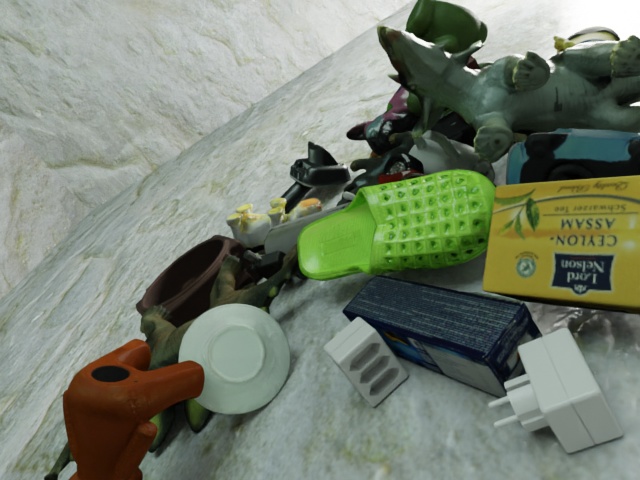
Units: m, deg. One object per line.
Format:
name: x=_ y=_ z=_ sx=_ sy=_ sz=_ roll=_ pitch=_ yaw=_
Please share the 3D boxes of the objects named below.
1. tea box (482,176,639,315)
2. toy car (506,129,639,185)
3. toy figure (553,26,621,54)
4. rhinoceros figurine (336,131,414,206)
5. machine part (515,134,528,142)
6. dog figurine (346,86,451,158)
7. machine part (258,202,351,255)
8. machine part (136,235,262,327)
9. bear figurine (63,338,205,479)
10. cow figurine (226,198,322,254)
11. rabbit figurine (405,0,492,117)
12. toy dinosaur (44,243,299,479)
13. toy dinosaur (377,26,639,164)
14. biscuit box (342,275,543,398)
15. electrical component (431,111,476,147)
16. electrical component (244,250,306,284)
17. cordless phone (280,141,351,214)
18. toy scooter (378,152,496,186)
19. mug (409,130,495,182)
tea box: x=0.221 y=0.005 z=0.418 sx=0.170 sy=0.068 sz=0.098 roll=-1 pitch=77 yaw=50
toy car: x=0.265 y=-0.057 z=0.502 sx=0.103 sy=0.109 sz=0.162 roll=-24 pitch=19 yaw=-39
toy figure: x=0.370 y=-0.236 z=0.730 sx=0.089 sy=0.082 sz=0.180 roll=-4 pitch=27 yaw=21
rhinoceros figurine: x=0.104 y=-0.094 z=0.852 sx=0.190 sy=0.073 sz=0.112 roll=-39 pitch=33 yaw=-12
machine part: x=0.281 y=-0.160 z=0.727 sx=0.139 sy=0.084 sz=0.039 roll=-39 pitch=-10 yaw=-30
dog figurine: x=0.156 y=-0.235 z=1.003 sx=0.219 sy=0.108 sz=0.192 roll=-34 pitch=23 yaw=12
machine part: x=-0.002 y=-0.002 z=0.807 sx=0.243 sy=0.079 sz=0.079 roll=-17 pitch=29 yaw=41
machine part: x=-0.210 y=0.083 z=0.926 sx=0.201 sy=0.087 sz=0.201 roll=-42 pitch=23 yaw=-18
bear figurine: x=-0.209 y=0.224 z=0.568 sx=0.120 sy=0.195 sz=0.132 roll=11 pitch=13 yaw=26
cow figurine: x=-0.071 y=-0.020 z=0.942 sx=0.167 sy=0.098 sz=0.068 roll=-7 pitch=26 yaw=17
rabbit figurine: x=0.198 y=-0.275 z=0.869 sx=0.121 sy=0.159 sz=0.170 roll=177 pitch=106 yaw=-83
toy dinosaur: x=-0.195 y=0.167 z=0.721 sx=0.471 sy=0.105 sz=0.199 roll=-41 pitch=26 yaw=3
toy dinosaur: x=0.262 y=-0.171 z=0.615 sx=0.405 sy=0.131 sz=0.192 roll=0 pitch=24 yaw=-4
biscuit box: x=0.106 y=0.082 z=0.504 sx=0.063 sy=0.059 sz=0.203 roll=-46 pitch=25 yaw=-19
electrical component: x=0.234 y=-0.173 z=0.829 sx=0.115 sy=0.058 sz=0.134 roll=-28 pitch=24 yaw=15
electrical component: x=-0.066 y=0.038 z=0.799 sx=0.063 sy=0.094 sz=0.021 roll=-20 pitch=48 yaw=40
cordless phone: x=-0.037 y=-0.099 z=1.070 sx=0.184 sy=0.088 sz=0.147 roll=-48 pitch=23 yaw=2
toy scooter: x=0.126 y=-0.028 z=0.659 sx=0.184 sy=0.075 sz=0.135 roll=29 pitch=88 yaw=46
mug: x=0.175 y=-0.102 z=0.719 sx=0.081 sy=0.109 sz=0.107 roll=-42 pitch=35 yaw=-16
